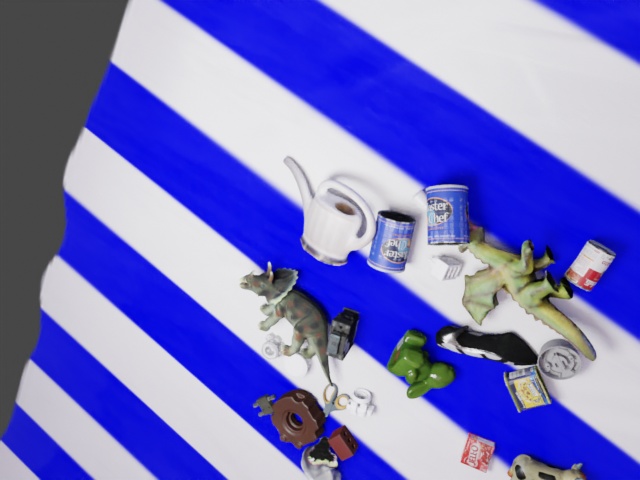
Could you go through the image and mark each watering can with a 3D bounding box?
[{"bbox_3d":[0.004,-0.071,1.413,0.351,0.105,0.220,35,119,30],"label":"watering can"}]

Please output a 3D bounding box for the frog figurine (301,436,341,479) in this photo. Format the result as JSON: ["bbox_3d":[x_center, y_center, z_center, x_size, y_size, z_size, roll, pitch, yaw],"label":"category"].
[{"bbox_3d":[0.004,0.711,1.578,0.139,0.123,0.157,28,126,49],"label":"frog figurine"}]

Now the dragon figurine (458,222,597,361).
[{"bbox_3d":[0.472,0.134,1.265,0.240,0.123,0.412,-27,83,34],"label":"dragon figurine"}]
